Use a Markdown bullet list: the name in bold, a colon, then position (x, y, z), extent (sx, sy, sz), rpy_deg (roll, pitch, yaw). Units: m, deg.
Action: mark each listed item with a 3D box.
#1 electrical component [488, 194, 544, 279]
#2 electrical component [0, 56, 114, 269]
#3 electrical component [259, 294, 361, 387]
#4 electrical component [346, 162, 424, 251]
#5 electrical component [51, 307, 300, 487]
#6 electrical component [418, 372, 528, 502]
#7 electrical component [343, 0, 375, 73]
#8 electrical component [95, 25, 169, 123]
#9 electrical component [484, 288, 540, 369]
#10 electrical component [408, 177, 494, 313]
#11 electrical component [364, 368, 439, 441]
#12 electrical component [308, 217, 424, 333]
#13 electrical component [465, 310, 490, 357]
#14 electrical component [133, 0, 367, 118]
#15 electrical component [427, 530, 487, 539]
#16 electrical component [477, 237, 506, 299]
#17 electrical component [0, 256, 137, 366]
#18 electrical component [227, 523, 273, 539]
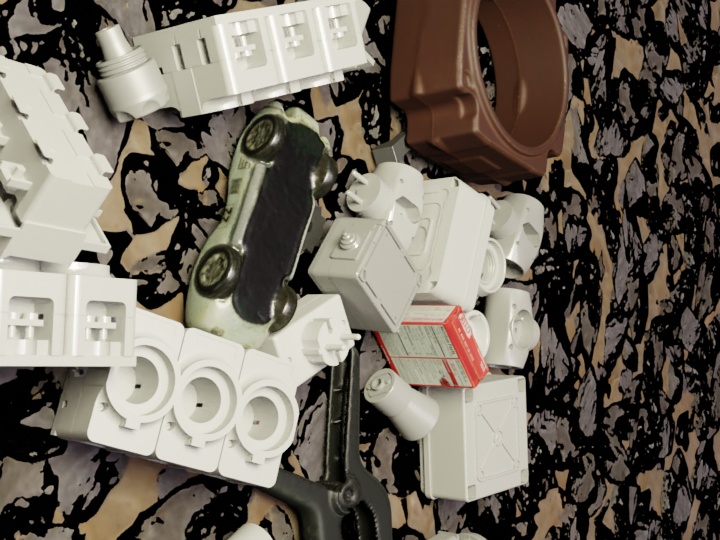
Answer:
- **electrical component**: position (0.147, -0.044, 1.086), extent (0.079, 0.043, 0.077), rpy_deg (43, 58, -40)
- **electrical component**: position (-0.195, -0.067, 0.626), extent (0.079, 0.121, 0.063), rpy_deg (11, 124, -48)
- **electrical component**: position (-0.034, 0.056, 0.849), extent (0.083, 0.076, 0.047), rpy_deg (-33, 113, -45)
- **electrical component**: position (0.015, -0.059, 0.935), extent (0.079, 0.043, 0.077), rpy_deg (33, 64, -43)
- **electrical component**: position (-0.121, 0.089, 0.740), extent (0.150, 0.062, 0.089), rpy_deg (24, 71, -36)
- **electrical component**: position (0.109, 0.157, 1.026), extent (0.109, 0.056, 0.108), rpy_deg (-2, 90, -49)
- **electrical component**: position (-0.024, -0.203, 0.896), extent (0.081, 0.042, 0.063), rpy_deg (40, 58, -42)
- **electrical component**: position (-0.160, -0.136, 0.735), extent (0.043, 0.043, 0.062), rpy_deg (-41, 118, -42)
- **electrical component**: position (0.157, 0.063, 1.093), extent (0.079, 0.044, 0.077), rpy_deg (17, 76, -48)
- **electrical component**: position (0.069, -0.020, 0.969), extent (0.057, 0.078, 0.113), rpy_deg (30, 67, -41)
- **electrical component**: position (0.034, 0.117, 0.954), extent (0.065, 0.044, 0.044), rpy_deg (43, 58, -34)
- **electrical component**: position (0.000, 0.000, 0.894), extent (0.096, 0.061, 0.061), rpy_deg (56, 50, -42)
- **electrical component**: position (0.090, 0.063, 1.013), extent (0.055, 0.047, 0.055), rpy_deg (2, 87, -49)
- **electrical component**: position (-0.077, -0.158, 0.797), extent (0.150, 0.089, 0.061), rpy_deg (-25, 107, -47)
- **electrical component**: position (0.093, 0.279, 1.002), extent (0.057, 0.058, 0.078), rpy_deg (-15, 100, -46)
- **electrical component**: position (0.101, -0.003, 1.021), extent (0.058, 0.057, 0.078), rpy_deg (51, 53, -35)
- **electrical component**: position (-0.217, 0.024, 0.628), extent (0.150, 0.089, 0.061), rpy_deg (6, 84, -49)
- **electrical component**: position (-0.094, 0.220, 0.802), extent (0.065, 0.044, 0.044), rpy_deg (-37, 116, -49)
